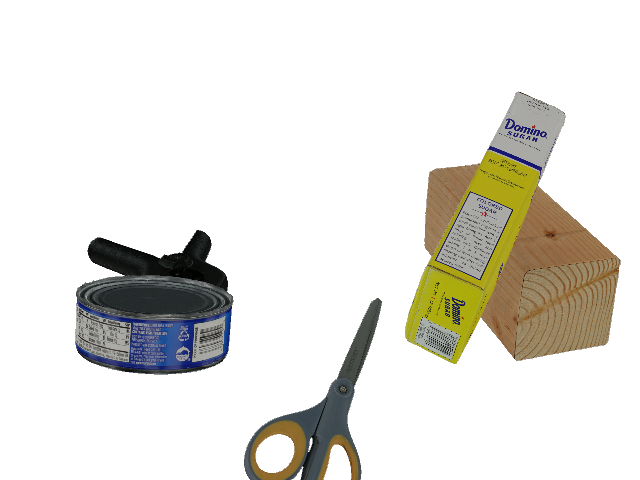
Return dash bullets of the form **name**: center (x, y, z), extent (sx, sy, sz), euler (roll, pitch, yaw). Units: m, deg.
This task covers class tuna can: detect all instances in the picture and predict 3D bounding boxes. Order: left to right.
- **tuna can**: center (-0.092, 0.045, 0.589), extent (0.086, 0.034, 0.086), euler (5, 11, -1)

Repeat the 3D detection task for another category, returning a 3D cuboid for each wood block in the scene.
- **wood block**: center (0.176, 0.011, 0.978), extent (0.090, 0.090, 0.206), euler (-8, 29, -15)

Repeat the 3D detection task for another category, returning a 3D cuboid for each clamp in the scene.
- **clamp**: center (-0.126, 0.028, 0.976), extent (0.120, 0.039, 0.172), euler (-15, 30, -31)

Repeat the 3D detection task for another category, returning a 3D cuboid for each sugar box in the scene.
- **sugar box**: center (0.115, -0.011, 0.735), extent (0.048, 0.176, 0.093), euler (26, -35, 11)

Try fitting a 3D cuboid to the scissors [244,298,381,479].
- **scissors**: center (-0.003, 0.119, 0.817), extent (0.096, 0.201, 0.016), euler (13, -37, -9)
